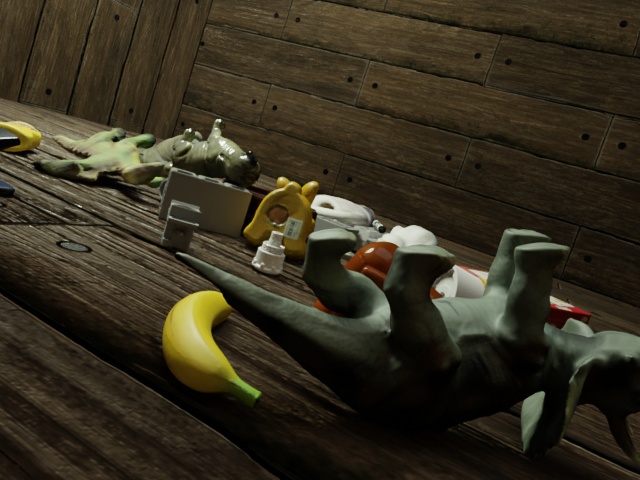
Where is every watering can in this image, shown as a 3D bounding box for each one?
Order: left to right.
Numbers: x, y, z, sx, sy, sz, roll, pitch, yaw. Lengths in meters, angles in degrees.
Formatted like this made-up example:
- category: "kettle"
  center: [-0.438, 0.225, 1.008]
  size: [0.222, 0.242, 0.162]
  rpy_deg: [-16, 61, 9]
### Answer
- category: "watering can"
  center: [0.004, -0.073, 1.444]
  size: [0.349, 0.104, 0.223]
  rpy_deg: [12, 0, 43]

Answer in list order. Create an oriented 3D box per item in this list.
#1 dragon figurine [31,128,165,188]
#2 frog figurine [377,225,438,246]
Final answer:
- category: "dragon figurine"
  center: [-0.489, -0.176, 1.093]
  size: [0.411, 0.121, 0.245]
  rpy_deg: [11, 14, 17]
- category: "frog figurine"
  center: [0.204, 0.011, 1.252]
  size: [0.158, 0.121, 0.140]
  rpy_deg: [27, 21, -30]
